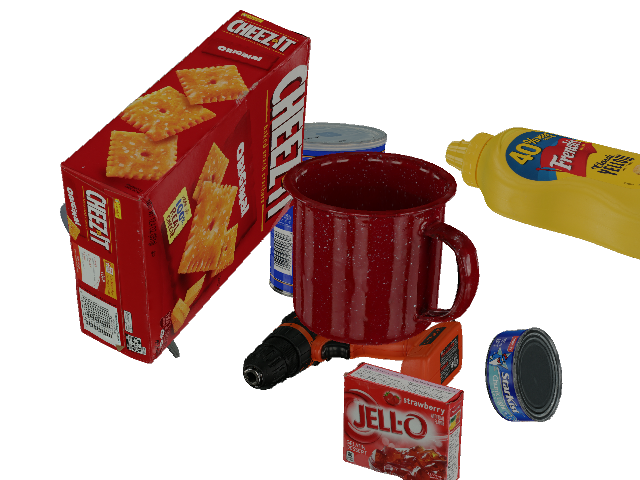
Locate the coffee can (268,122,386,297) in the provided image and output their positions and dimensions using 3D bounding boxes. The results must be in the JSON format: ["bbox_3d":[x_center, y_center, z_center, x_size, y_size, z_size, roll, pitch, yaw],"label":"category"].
[{"bbox_3d":[0.006,-0.028,0.951,0.103,0.140,0.103,1,16,0],"label":"coffee can"}]

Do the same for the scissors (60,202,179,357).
[{"bbox_3d":[-0.202,0.027,1.156,0.016,0.201,0.096,-28,21,32],"label":"scissors"}]

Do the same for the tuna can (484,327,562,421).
[{"bbox_3d":[0.187,0.124,0.981,0.034,0.086,0.085,-9,-6,40],"label":"tuna can"}]

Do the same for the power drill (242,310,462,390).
[{"bbox_3d":[0.036,0.113,1.079,0.188,0.057,0.184,9,24,28],"label":"power drill"}]

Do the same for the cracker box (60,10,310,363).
[{"bbox_3d":[-0.088,-0.040,0.767,0.072,0.164,0.213,24,47,18],"label":"cracker box"}]

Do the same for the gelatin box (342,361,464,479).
[{"bbox_3d":[0.059,0.137,0.786,0.089,0.073,0.030,12,22,31],"label":"gelatin box"}]

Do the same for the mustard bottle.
[{"bbox_3d":[0.175,-0.040,0.756,0.192,0.058,0.096,19,37,33],"label":"mustard bottle"}]

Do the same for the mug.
[{"bbox_3d":[0.035,0.008,0.579,0.117,0.081,0.093,19,30,35],"label":"mug"}]
